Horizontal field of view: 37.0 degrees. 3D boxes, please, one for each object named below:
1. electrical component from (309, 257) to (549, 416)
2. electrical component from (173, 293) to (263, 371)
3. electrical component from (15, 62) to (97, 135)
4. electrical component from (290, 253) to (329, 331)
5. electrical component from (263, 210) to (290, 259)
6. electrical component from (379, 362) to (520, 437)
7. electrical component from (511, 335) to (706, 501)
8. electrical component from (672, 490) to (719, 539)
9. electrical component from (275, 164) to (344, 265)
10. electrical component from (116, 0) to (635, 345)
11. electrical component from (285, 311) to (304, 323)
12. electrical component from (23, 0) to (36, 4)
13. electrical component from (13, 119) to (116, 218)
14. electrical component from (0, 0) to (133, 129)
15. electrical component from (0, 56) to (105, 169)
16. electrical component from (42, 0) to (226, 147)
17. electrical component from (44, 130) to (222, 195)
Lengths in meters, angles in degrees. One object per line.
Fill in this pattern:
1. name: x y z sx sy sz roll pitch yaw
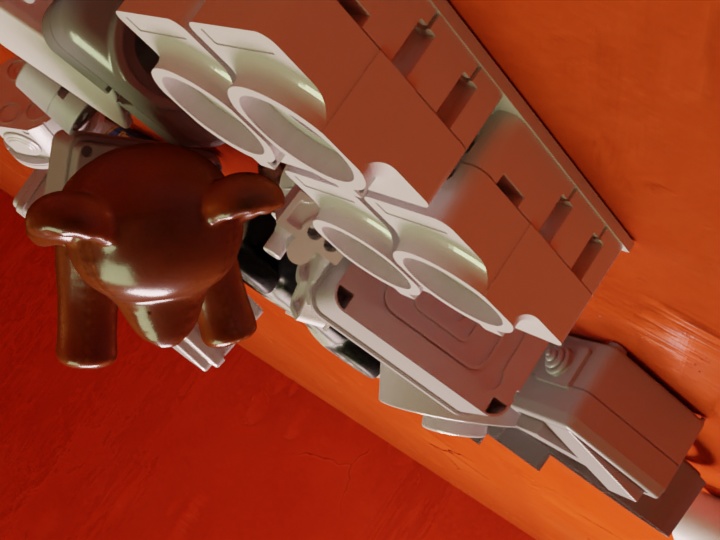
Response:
1. electrical component: 0.039 0.018 0.567 0.113 0.078 0.057 36 167 -11
2. electrical component: -0.134 0.001 0.698 0.108 0.056 0.109 48 166 -33
3. electrical component: -0.193 -0.125 0.709 0.047 0.055 0.055 40 169 -8
4. electrical component: 0.000 0.000 0.639 0.057 0.078 0.058 18 -163 -21
5. electrical component: -0.032 -0.034 0.596 0.035 0.061 0.035 33 170 6
6. electrical component: 0.063 0.071 0.669 0.108 0.060 0.108 9 180 0
7. electrical component: 0.133 0.080 0.606 0.096 0.061 0.062 38 169 -22
8. electrical component: 0.264 0.188 0.749 0.043 0.043 0.081 41 168 -33
9. electrical component: -0.015 -0.037 0.539 0.048 0.066 0.055 36 -170 -15
10. electrical component: 0.008 -0.048 0.405 0.105 0.060 0.186 22 165 50
11. electrical component: -0.036 0.002 0.773 0.042 0.063 0.081 25 166 45
12. electrical component: -0.148 -0.156 0.430 0.100 0.048 0.100 38 169 -21
13. electrical component: -0.240 -0.073 0.955 0.056 0.108 0.108 30 170 10
14. electrical component: -0.149 -0.128 0.565 0.100 0.048 0.099 34 170 -1
15. electrical component: -0.237 -0.120 0.804 0.080 0.080 0.051 30 164 24
16. electrical component: -0.092 -0.101 0.495 0.095 0.053 0.059 39 169 -24
17. electrical component: -0.161 -0.054 0.766 0.113 0.078 0.057 4 -168 -32
